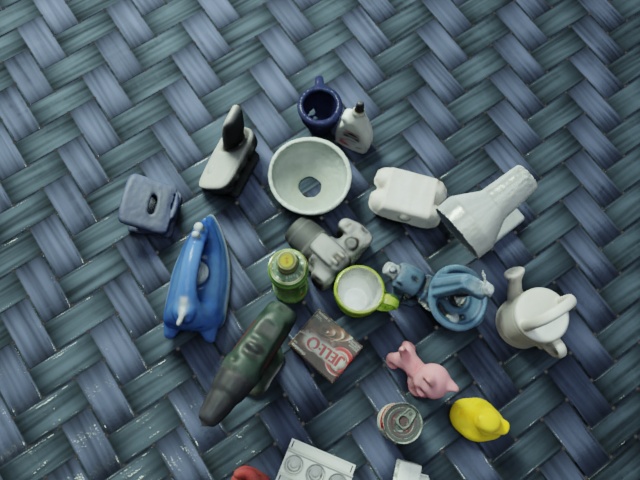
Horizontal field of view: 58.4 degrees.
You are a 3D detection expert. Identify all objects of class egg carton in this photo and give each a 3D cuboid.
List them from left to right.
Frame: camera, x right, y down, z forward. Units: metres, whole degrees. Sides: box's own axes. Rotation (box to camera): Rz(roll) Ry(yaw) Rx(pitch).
[{"bbox_3d":[0.177,-0.084,1.158,0.150,0.069,0.107,14,74,2],"label":"egg carton"}]

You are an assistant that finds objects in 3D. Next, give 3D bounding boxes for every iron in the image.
[{"bbox_3d":[-0.232,0.055,1.069,0.118,0.141,0.258,4,74,0],"label":"iron"}]

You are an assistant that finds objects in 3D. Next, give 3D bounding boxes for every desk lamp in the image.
[{"bbox_3d":[0.311,-0.051,1.077,0.203,0.213,0.118,-37,78,-11],"label":"desk lamp"}]

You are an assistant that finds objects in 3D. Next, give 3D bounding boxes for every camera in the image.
[{"bbox_3d":[0.010,0.004,1.111,0.136,0.101,0.143,42,77,10],"label":"camera"}]

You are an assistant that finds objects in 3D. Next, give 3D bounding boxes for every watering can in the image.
[{"bbox_3d":[0.390,0.132,1.037,0.172,0.194,0.101,38,77,9],"label":"watering can"}]

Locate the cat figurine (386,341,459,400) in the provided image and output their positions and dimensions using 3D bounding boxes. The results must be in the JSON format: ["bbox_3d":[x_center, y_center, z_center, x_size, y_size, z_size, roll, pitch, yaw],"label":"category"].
[{"bbox_3d":[0.185,0.240,1.040,0.067,0.118,0.127,-41,79,-12],"label":"cat figurine"}]

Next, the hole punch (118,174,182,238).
[{"bbox_3d":[-0.332,-0.068,1.127,0.101,0.091,0.109,9,74,1],"label":"hole punch"}]

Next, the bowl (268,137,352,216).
[{"bbox_3d":[-0.020,-0.119,1.159,0.167,0.075,0.167,0,74,-1],"label":"bowl"}]

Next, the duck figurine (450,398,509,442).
[{"bbox_3d":[0.291,0.326,1.036,0.104,0.086,0.077,19,74,4],"label":"duck figurine"}]

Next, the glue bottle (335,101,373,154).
[{"bbox_3d":[0.072,-0.231,1.143,0.078,0.173,0.037,23,75,5],"label":"glue bottle"}]

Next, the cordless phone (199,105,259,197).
[{"bbox_3d":[-0.184,-0.174,1.113,0.094,0.185,0.148,20,74,4],"label":"cordless phone"}]

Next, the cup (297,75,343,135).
[{"bbox_3d":[-0.002,-0.271,1.193,0.091,0.095,0.118,-2,74,-2],"label":"cup"}]

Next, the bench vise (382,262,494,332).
[{"bbox_3d":[0.215,0.097,1.029,0.207,0.220,0.121,6,74,0],"label":"bench vise"}]

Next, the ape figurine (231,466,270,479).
[{"bbox_3d":[-0.122,0.435,0.989,0.076,0.092,0.078,3,74,0],"label":"ape figurine"}]

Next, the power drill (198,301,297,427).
[{"bbox_3d":[-0.118,0.218,0.991,0.075,0.208,0.230,30,76,7],"label":"power drill"}]
